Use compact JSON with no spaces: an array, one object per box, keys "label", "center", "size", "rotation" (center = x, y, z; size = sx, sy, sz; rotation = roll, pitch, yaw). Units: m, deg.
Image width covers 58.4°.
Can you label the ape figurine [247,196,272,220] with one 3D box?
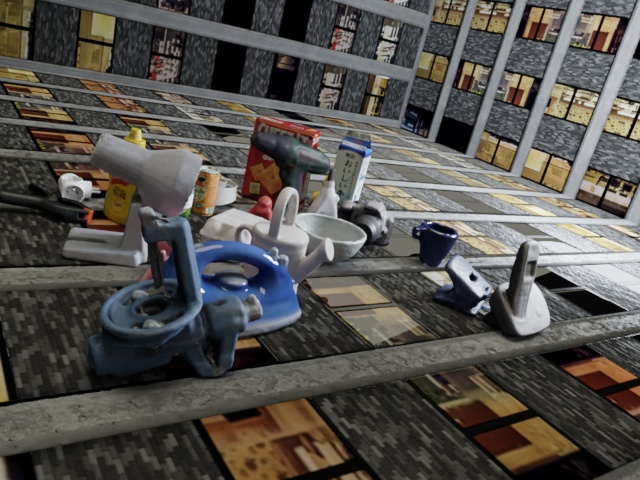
[{"label":"ape figurine","center":[-0.130,-0.053,1.257],"size":[0.077,0.092,0.076],"rotation":[17,19,8]}]

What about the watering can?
[{"label":"watering can","center":[-0.063,0.004,0.994],"size":[0.173,0.194,0.101],"rotation":[12,19,-7]}]

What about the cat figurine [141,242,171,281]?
[{"label":"cat figurine","center":[-0.247,0.020,0.934],"size":[0.067,0.118,0.128],"rotation":[13,19,-4]}]

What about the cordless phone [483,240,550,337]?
[{"label":"cordless phone","center":[0.404,0.088,1.105],"size":[0.148,0.185,0.093],"rotation":[-6,28,-44]}]

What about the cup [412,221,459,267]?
[{"label":"cup","center":[0.259,0.013,1.347],"size":[0.118,0.095,0.091],"rotation":[5,21,-25]}]

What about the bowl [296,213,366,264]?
[{"label":"bowl","center":[0.011,0.004,1.226],"size":[0.167,0.075,0.167],"rotation":[13,19,-4]}]

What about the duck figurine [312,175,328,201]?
[{"label":"duck figurine","center":[0.022,-0.142,1.622],"size":[0.077,0.086,0.105],"rotation":[21,20,19]}]

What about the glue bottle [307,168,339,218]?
[{"label":"glue bottle","center":[0.011,-0.081,1.312],"size":[0.078,0.173,0.037],"rotation":[4,22,-27]}]

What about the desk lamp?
[{"label":"desk lamp","center":[-0.318,-0.068,0.982],"size":[0.204,0.213,0.117],"rotation":[7,20,-19]}]

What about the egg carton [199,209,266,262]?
[{"label":"egg carton","center":[-0.167,-0.011,1.149],"size":[0.107,0.069,0.150],"rotation":[19,20,13]}]

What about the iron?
[{"label":"iron","center":[-0.128,0.061,0.867],"size":[0.259,0.141,0.118],"rotation":[1,23,-33]}]

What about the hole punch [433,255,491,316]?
[{"label":"hole punch","center":[0.298,0.089,1.169],"size":[0.100,0.091,0.109],"rotation":[22,21,21]}]

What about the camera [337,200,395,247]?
[{"label":"camera","center":[0.101,-0.044,1.384],"size":[0.143,0.101,0.137],"rotation":[19,20,13]}]

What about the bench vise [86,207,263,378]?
[{"label":"bench vise","center":[-0.174,0.062,0.714],"size":[0.121,0.220,0.208],"rotation":[30,25,38]}]

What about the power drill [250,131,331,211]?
[{"label":"power drill","center":[-0.084,-0.151,1.385],"size":[0.230,0.208,0.075],"rotation":[-2,25,-39]}]
